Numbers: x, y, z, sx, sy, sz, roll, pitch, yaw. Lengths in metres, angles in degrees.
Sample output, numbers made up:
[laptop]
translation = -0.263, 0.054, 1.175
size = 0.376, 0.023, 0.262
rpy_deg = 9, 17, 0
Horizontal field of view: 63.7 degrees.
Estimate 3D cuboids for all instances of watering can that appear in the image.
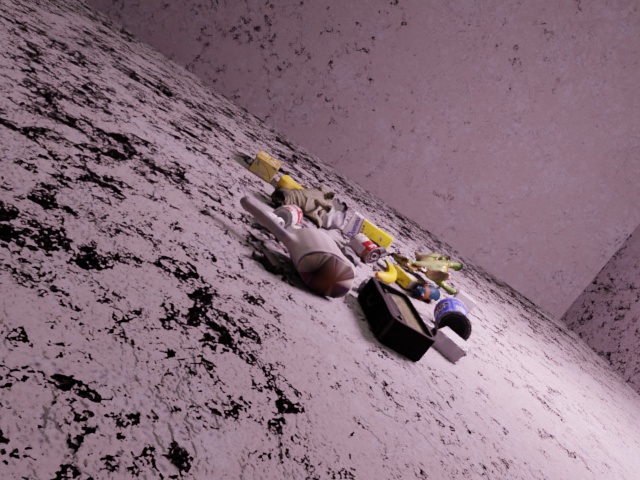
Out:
[watering can]
translation = -0.040, 0.021, 1.243
size = 0.344, 0.103, 0.228
rpy_deg = 29, 15, -26

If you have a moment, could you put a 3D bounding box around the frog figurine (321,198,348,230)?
[frog figurine]
translation = 0.006, -0.092, 1.821
size = 0.160, 0.120, 0.140
rpy_deg = -8, 39, -16

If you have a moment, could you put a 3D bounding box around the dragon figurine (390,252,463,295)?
[dragon figurine]
translation = 0.363, 0.081, 1.856
size = 0.241, 0.122, 0.414
rpy_deg = 22, 6, -24
